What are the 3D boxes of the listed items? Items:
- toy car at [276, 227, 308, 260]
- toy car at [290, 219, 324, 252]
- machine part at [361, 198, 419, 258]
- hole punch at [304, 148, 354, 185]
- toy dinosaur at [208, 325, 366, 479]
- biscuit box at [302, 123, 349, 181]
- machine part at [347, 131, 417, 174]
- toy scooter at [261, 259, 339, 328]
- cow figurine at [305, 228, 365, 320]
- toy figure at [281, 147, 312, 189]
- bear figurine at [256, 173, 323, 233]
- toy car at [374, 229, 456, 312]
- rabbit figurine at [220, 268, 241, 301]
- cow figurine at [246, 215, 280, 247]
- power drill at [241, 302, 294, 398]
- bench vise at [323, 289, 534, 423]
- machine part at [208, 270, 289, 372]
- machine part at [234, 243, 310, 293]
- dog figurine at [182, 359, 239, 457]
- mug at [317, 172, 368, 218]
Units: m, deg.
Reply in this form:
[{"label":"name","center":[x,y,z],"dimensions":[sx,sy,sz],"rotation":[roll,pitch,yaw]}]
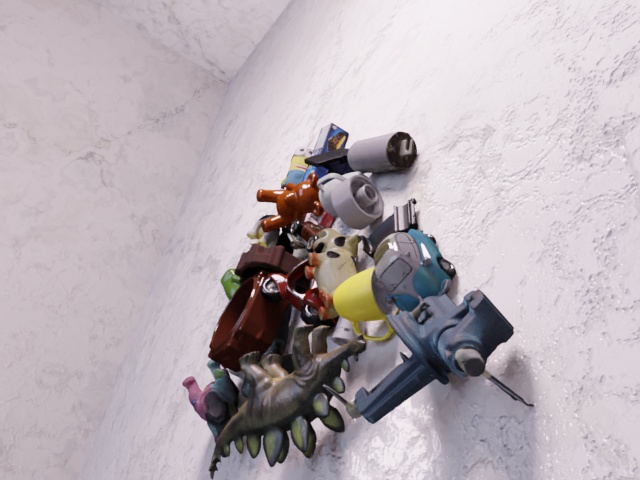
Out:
[{"label":"toy car","center":[-0.074,0.025,1.373],"dimensions":[0.073,0.056,0.202],"rotation":[-65,21,12]},{"label":"toy car","center":[-0.002,-0.004,1.208],"dimensions":[0.053,0.089,0.202],"rotation":[-65,22,6]},{"label":"machine part","center":[0.132,-0.015,1.009],"dimensions":[0.139,0.039,0.084],"rotation":[-41,38,39]},{"label":"hole punch","center":[0.036,-0.171,1.316],"dimensions":[0.116,0.092,0.142],"rotation":[-22,17,-13]},{"label":"toy dinosaur","center":[-0.075,0.291,0.953],"dimensions":[0.471,0.105,0.199],"rotation":[-39,56,35]},{"label":"biscuit box","center":[0.011,-0.205,1.419],"dimensions":[0.059,0.063,0.202],"rotation":[-11,57,61]},{"label":"machine part","center":[0.128,-0.181,1.137],"dimensions":[0.243,0.079,0.079],"rotation":[10,75,65]},{"label":"toy scooter","center":[-0.019,0.098,1.097],"dimensions":[0.135,0.184,0.075],"rotation":[-50,-25,-25]},{"label":"cow figurine","center":[0.039,0.055,1.044],"dimensions":[0.085,0.127,0.195],"rotation":[108,151,-46]},{"label":"toy figure","center":[-0.060,-0.183,1.525],"dimensions":[0.089,0.082,0.180],"rotation":[-23,48,53]},{"label":"bear figurine","center":[-0.072,-0.090,1.328],"dimensions":[0.196,0.132,0.120],"rotation":[164,96,-72]},{"label":"toy car","center":[0.139,0.039,0.860],"dimensions":[0.109,0.103,0.162],"rotation":[-49,29,28]},{"label":"rabbit figurine","center":[-0.168,0.103,1.415],"dimensions":[0.170,0.121,0.159],"rotation":[-45,19,6]},{"label":"cow figurine","center":[-0.143,-0.011,1.482],"dimensions":[0.098,0.068,0.167],"rotation":[-58,-11,-16]},{"label":"power drill","center":[-0.092,0.249,1.150],"dimensions":[0.207,0.086,0.232],"rotation":[17,83,62]},{"label":"bench vise","center":[0.131,0.162,0.702],"dimensions":[0.240,0.128,0.224],"rotation":[-42,19,5]},{"label":"machine part","center":[-0.159,0.178,1.189],"dimensions":[0.201,0.087,0.201],"rotation":[-35,26,53]},{"label":"machine part","center":[-0.109,0.076,1.254],"dimensions":[0.179,0.179,0.056],"rotation":[-32,35,51]},{"label":"dog figurine","center":[-0.224,0.398,1.243],"dimensions":[0.108,0.191,0.219],"rotation":[-31,49,-13]},{"label":"mug","center":[0.055,-0.114,1.195],"dimensions":[0.107,0.109,0.081],"rotation":[-26,36,35]}]
